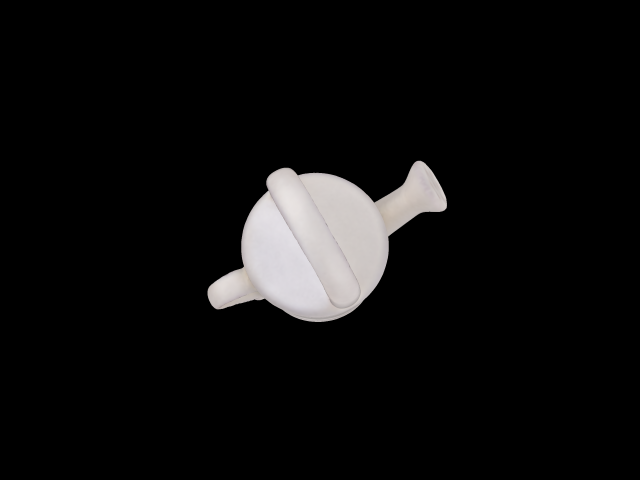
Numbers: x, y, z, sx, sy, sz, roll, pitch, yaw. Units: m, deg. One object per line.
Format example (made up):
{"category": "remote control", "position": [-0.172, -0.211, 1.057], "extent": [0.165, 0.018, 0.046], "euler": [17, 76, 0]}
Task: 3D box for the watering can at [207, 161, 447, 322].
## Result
{"category": "watering can", "position": [0.003, -0.001, 0.400], "extent": [0.101, 0.194, 0.173], "euler": [41, 83, 6]}
